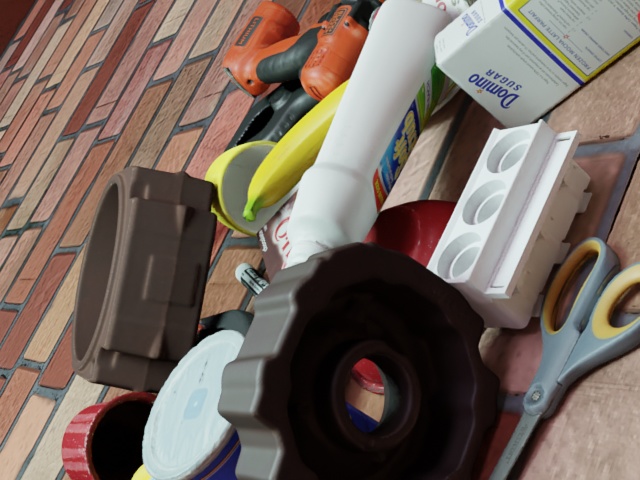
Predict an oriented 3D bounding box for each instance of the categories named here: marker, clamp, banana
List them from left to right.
[{"bbox_3d":[-0.060,0.098,0.890,0.120,0.039,0.172,-46,35,3],"label":"clamp"},{"bbox_3d":[-0.048,0.047,0.946,0.020,0.020,0.121,-54,28,1],"label":"marker"},{"bbox_3d":[-0.030,-0.148,1.113,0.210,0.036,0.164,-42,29,15],"label":"clamp"},{"bbox_3d":[0.002,-0.091,0.948,0.198,0.037,0.070,-46,29,0],"label":"banana"}]

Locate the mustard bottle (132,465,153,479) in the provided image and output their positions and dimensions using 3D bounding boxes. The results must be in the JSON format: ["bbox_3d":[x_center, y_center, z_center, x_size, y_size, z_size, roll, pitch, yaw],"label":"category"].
[{"bbox_3d":[-0.117,0.225,0.815,0.096,0.058,0.191,-42,31,26],"label":"mustard bottle"}]

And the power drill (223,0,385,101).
[{"bbox_3d":[-0.003,-0.211,1.057,0.188,0.057,0.184,2,55,53],"label":"power drill"}]

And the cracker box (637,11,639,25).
[{"bbox_3d":[0.282,-0.109,0.553,0.214,0.072,0.164,-32,36,34],"label":"cracker box"}]

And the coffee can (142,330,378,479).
[{"bbox_3d":[-0.028,0.136,0.687,0.103,0.140,0.103,-38,32,29],"label":"coffee can"}]

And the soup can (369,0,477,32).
[{"bbox_3d":[0.099,-0.179,0.870,0.102,0.068,0.068,-20,43,44],"label":"soup can"}]

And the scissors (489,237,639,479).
[{"bbox_3d":[0.144,0.086,0.611,0.096,0.016,0.201,-10,51,53],"label":"scissors"}]

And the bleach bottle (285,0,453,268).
[{"bbox_3d":[0.032,-0.063,0.777,0.102,0.068,0.250,91,-161,-52],"label":"bleach bottle"}]

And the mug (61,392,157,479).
[{"bbox_3d":[-0.164,0.174,0.927,0.117,0.093,0.082,-37,11,-32],"label":"mug"}]

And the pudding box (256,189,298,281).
[{"bbox_3d":[-0.006,0.001,0.910,0.090,0.039,0.113,-46,29,16],"label":"pudding box"}]

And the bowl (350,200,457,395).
[{"bbox_3d":[0.057,0.028,0.768,0.162,0.055,0.162,-38,32,29],"label":"bowl"}]

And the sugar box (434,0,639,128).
[{"bbox_3d":[0.175,-0.161,0.751,0.176,0.093,0.048,-36,32,31],"label":"sugar box"}]
